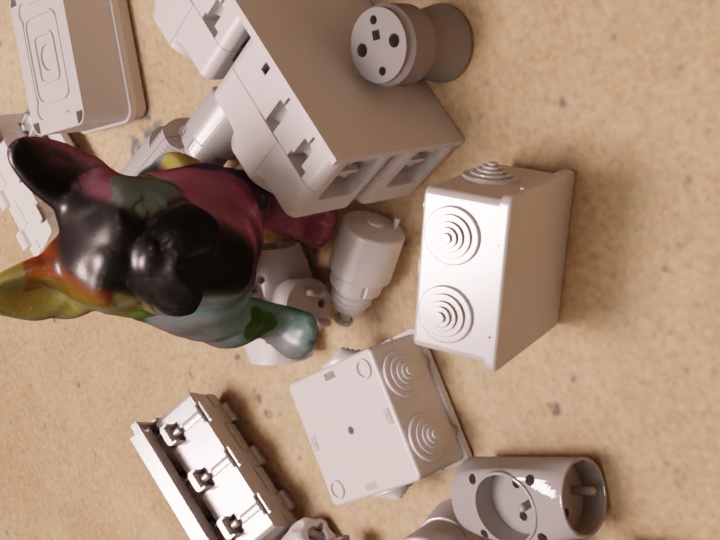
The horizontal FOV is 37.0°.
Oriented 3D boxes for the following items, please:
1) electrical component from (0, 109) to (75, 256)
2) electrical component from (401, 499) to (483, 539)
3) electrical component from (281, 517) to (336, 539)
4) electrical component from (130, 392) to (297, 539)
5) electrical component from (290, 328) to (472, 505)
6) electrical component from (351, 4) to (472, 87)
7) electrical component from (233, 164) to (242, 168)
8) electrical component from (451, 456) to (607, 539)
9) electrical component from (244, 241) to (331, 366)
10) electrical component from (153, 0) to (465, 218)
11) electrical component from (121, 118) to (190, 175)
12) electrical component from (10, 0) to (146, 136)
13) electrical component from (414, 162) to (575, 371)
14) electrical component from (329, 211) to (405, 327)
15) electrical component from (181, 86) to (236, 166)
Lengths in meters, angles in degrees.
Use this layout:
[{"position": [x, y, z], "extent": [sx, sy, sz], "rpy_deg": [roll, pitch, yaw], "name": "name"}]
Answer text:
[{"position": [-0.260, -0.072, 0.882], "extent": [0.078, 0.063, 0.121], "rpy_deg": [-47, 68, 40], "name": "electrical component"}, {"position": [0.049, 0.165, 0.640], "extent": [0.044, 0.065, 0.044], "rpy_deg": [7, 108, 23], "name": "electrical component"}, {"position": [-0.043, 0.201, 0.761], "extent": [0.035, 0.035, 0.061], "rpy_deg": [55, 135, 19], "name": "electrical component"}, {"position": [-0.104, 0.153, 0.783], "extent": [0.063, 0.079, 0.121], "rpy_deg": [-41, 69, 11], "name": "electrical component"}, {"position": [0.010, 0.094, 0.672], "extent": [0.100, 0.048, 0.099], "rpy_deg": [-29, 80, 44], "name": "electrical component"}, {"position": [0.028, -0.125, 0.594], "extent": [0.045, 0.055, 0.045], "rpy_deg": [12, 108, 42], "name": "electrical component"}, {"position": [-0.088, -0.053, 0.740], "extent": [0.061, 0.035, 0.035], "rpy_deg": [-9, 94, 47], "name": "electrical component"}, {"position": [0.098, 0.144, 0.603], "extent": [0.077, 0.044, 0.079], "rpy_deg": [-10, 94, 45], "name": "electrical component"}, {"position": [-0.046, 0.023, 0.709], "extent": [0.079, 0.044, 0.077], "rpy_deg": [4, 103, 50], "name": "electrical component"}, {"position": [-0.039, -0.124, 0.624], "extent": [0.060, 0.105, 0.186], "rpy_deg": [-46, 68, 41], "name": "electrical component"}, {"position": [-0.136, -0.080, 0.773], "extent": [0.081, 0.043, 0.043], "rpy_deg": [-40, 72, 42], "name": "electrical component"}, {"position": [-0.214, -0.163, 0.818], "extent": [0.078, 0.057, 0.113], "rpy_deg": [-4, 97, 45], "name": "electrical component"}, {"position": [0.069, -0.006, 0.556], "extent": [0.048, 0.100, 0.099], "rpy_deg": [13, 110, 28], "name": "electrical component"}, {"position": [0.000, 0.000, 0.664], "extent": [0.040, 0.040, 0.078], "rpy_deg": [38, 124, 32], "name": "electrical component"}, {"position": [-0.101, -0.088, 0.727], "extent": [0.040, 0.040, 0.078], "rpy_deg": [48, 111, 24], "name": "electrical component"}]
